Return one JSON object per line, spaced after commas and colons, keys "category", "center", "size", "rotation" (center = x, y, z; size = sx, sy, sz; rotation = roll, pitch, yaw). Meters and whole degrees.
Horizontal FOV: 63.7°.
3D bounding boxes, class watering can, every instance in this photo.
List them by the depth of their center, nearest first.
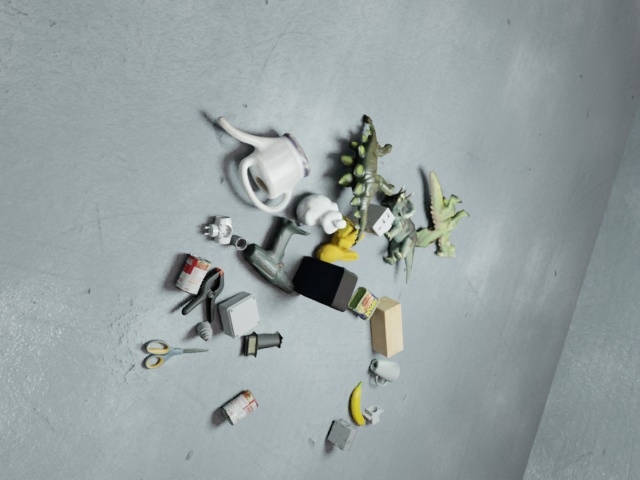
{"category": "watering can", "center": [-0.155, -0.247, 1.535], "size": [0.227, 0.105, 0.341], "rotation": [-37, 122, -25]}

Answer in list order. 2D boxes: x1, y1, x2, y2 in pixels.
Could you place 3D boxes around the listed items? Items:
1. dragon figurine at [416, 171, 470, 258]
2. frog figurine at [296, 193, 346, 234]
{"category": "dragon figurine", "center": [0.458, -0.069, 2.060], "size": [0.244, 0.123, 0.404], "rotation": [-49, 125, -6]}
{"category": "frog figurine", "center": [0.005, -0.084, 1.665], "size": [0.138, 0.160, 0.121], "rotation": [-10, 108, -35]}
